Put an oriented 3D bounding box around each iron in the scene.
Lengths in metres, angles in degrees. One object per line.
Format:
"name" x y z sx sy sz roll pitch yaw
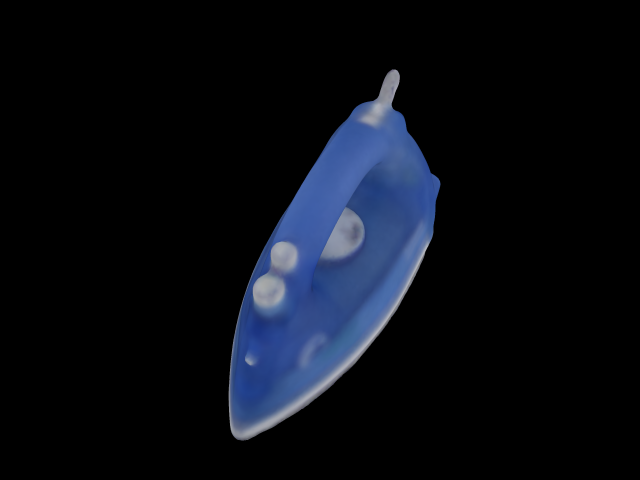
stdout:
"iron" 0.004 0.001 0.400 0.118 0.141 0.259 21 54 16
